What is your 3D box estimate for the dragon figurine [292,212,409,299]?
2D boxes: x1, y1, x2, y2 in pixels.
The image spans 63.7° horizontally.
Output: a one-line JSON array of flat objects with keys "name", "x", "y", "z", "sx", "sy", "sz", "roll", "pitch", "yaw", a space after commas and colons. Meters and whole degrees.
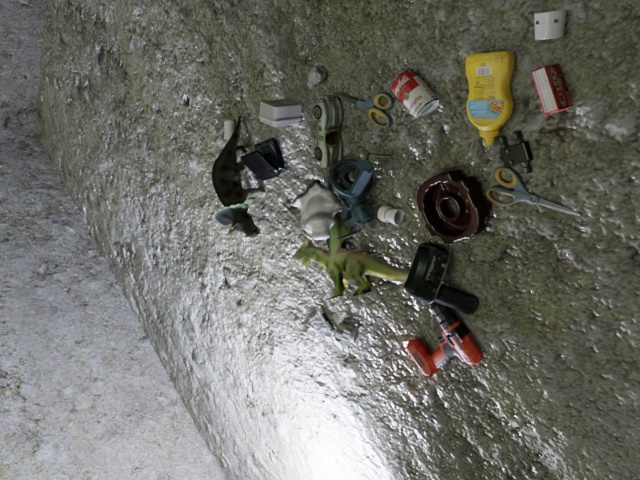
[{"name": "dragon figurine", "x": 0.086, "y": 0.034, "z": 1.481, "sx": 0.407, "sy": 0.244, "sz": 0.123, "roll": -17, "pitch": -5, "yaw": 36}]

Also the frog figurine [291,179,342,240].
[{"name": "frog figurine", "x": 0.005, "y": -0.075, "z": 1.489, "sx": 0.137, "sy": 0.162, "sz": 0.121, "roll": -31, "pitch": -22, "yaw": 7}]
